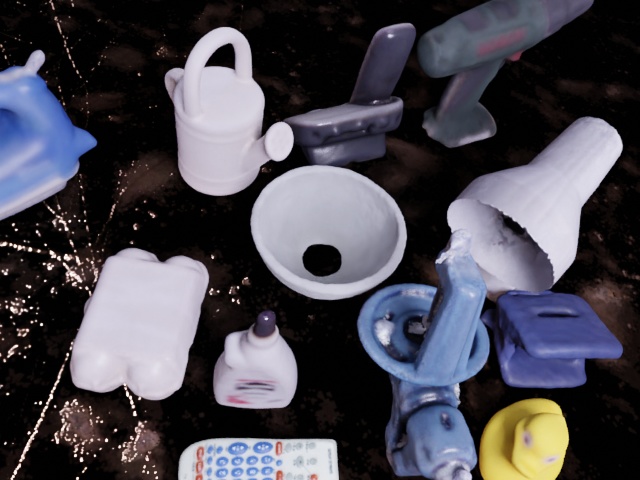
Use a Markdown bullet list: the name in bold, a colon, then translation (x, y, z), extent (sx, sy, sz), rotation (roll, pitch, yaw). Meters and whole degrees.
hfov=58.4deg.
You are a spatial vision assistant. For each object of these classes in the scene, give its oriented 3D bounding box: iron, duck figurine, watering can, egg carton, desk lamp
- **iron**: translation (-0.374, -0.095, 0.589), extent (0.118, 0.141, 0.259), rotation (42, 59, 18)
- **duck figurine**: translation (0.202, 0.187, 0.537), extent (0.077, 0.086, 0.105), rotation (38, 59, 16)
- **watering can**: translation (-0.105, -0.144, 0.638), extent (0.173, 0.194, 0.101), rotation (19, 55, 3)
- **egg carton**: translation (-0.171, 0.078, 0.554), extent (0.107, 0.069, 0.150), rotation (9, 55, -4)
- **desk lamp**: translation (0.216, -0.020, 0.601), extent (0.117, 0.213, 0.204), rotation (41, 59, 17)

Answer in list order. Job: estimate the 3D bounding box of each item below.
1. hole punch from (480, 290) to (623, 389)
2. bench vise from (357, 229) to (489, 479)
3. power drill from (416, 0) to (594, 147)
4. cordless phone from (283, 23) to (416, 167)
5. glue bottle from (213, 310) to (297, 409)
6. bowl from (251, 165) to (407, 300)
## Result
- **hole punch**: translation (0.240, 0.095, 0.603), extent (0.109, 0.091, 0.101), rotation (1, 56, -9)
- **bench vise**: translation (0.112, 0.103, 0.496), extent (0.122, 0.220, 0.207), rotation (-17, 61, -20)
- **power drill**: translation (0.218, -0.224, 0.741), extent (0.230, 0.208, 0.075), rotation (-18, 61, -21)
- **cordless phone**: translation (0.037, -0.181, 0.694), extent (0.148, 0.185, 0.094), rotation (-20, 62, -22)
- **glue bottle**: translation (-0.053, 0.103, 0.495), extent (0.078, 0.173, 0.037), rotation (1, 56, -9)
- **bowl**: translation (0.006, 0.002, 0.633), extent (0.167, 0.075, 0.167), rotation (5, 56, -7)
